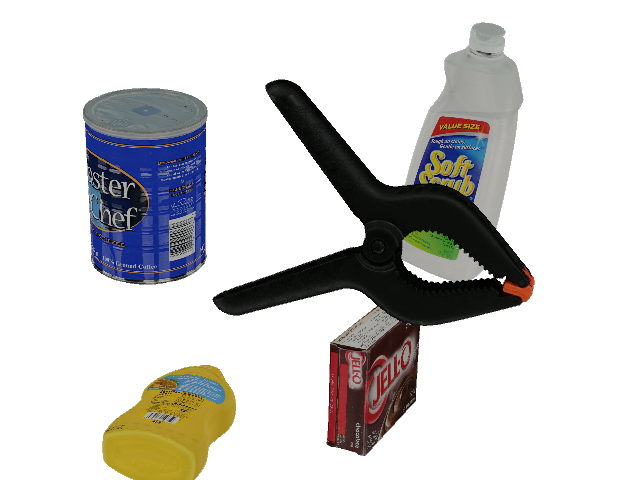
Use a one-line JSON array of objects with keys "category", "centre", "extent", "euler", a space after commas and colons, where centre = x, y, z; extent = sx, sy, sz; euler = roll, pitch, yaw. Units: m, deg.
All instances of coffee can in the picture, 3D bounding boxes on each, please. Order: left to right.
[{"category": "coffee can", "centre": [-0.149, -0.048, 0.917], "extent": [0.103, 0.140, 0.103], "euler": [3, 28, -2]}]

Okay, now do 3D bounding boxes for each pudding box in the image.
[{"category": "pudding box", "centre": [0.044, 0.108, 0.863], "extent": [0.039, 0.090, 0.113], "euler": [10, 20, 22]}]

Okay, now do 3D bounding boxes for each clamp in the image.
[{"category": "clamp", "centre": [0.038, -0.010, 0.693], "extent": [0.210, 0.165, 0.036], "euler": [12, 17, 12]}]

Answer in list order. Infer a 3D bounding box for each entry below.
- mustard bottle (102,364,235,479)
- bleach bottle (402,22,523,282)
[{"category": "mustard bottle", "centre": [-0.138, 0.174, 1.074], "extent": [0.096, 0.058, 0.191], "euler": [7, 20, 12]}, {"category": "bleach bottle", "centre": [0.129, -0.085, 0.998], "extent": [0.103, 0.251, 0.068], "euler": [26, 40, 26]}]
